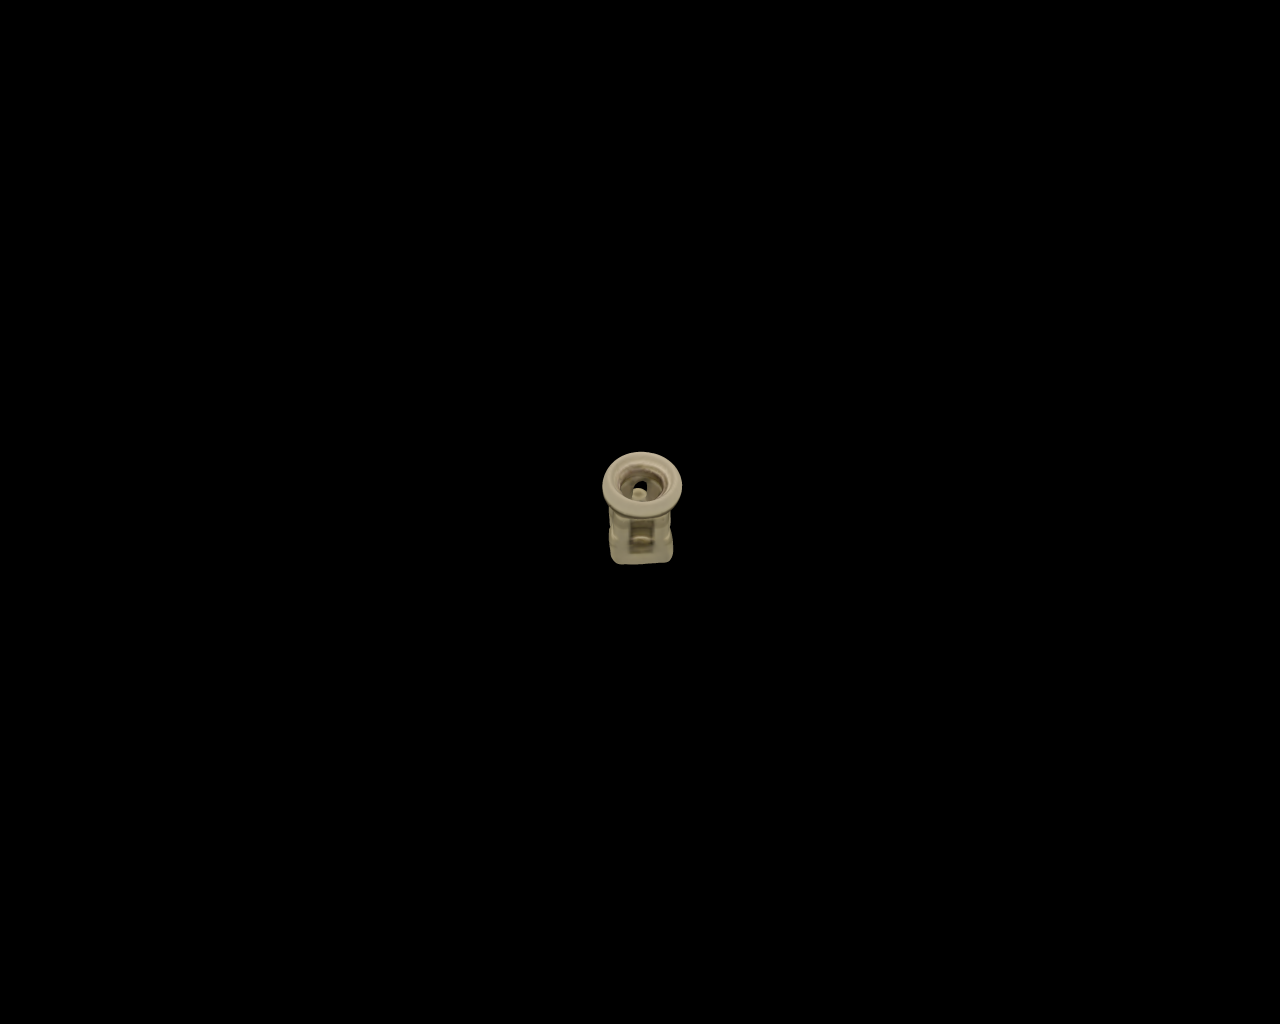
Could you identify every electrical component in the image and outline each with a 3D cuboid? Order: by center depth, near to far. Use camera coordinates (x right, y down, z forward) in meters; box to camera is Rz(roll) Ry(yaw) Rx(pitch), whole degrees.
[{"bbox_3d":[0.001,-0.003,0.650,0.048,0.066,0.055,-2,-43,-2],"label":"electrical component"}]
